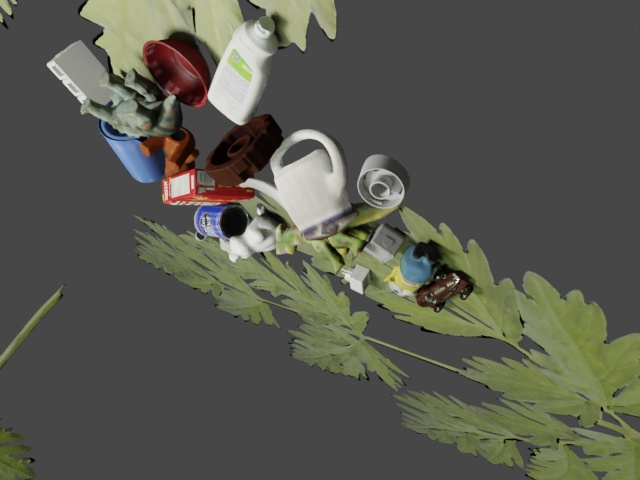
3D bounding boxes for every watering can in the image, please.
[{"bbox_3d":[-0.046,-0.099,1.093,0.344,0.105,0.224,-23,92,52],"label":"watering can"}]

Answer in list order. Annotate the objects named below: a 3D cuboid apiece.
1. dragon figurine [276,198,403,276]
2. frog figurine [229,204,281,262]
[{"bbox_3d":[0.004,-0.059,1.173,0.243,0.124,0.402,41,138,2],"label":"dragon figurine"},{"bbox_3d":[-0.177,0.002,1.420,0.123,0.162,0.135,33,155,0],"label":"frog figurine"}]
